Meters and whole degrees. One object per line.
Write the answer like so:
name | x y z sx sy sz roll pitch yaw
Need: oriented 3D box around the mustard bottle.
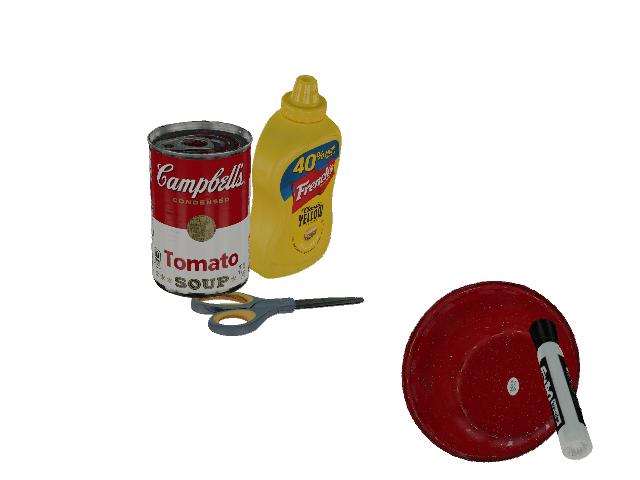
mustard bottle | -0.022 -0.062 0.985 0.058 0.192 0.096 32 41 32

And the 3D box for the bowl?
bowl | 0.153 0.117 0.907 0.162 0.162 0.055 0 5 -8

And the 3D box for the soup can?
soup can | -0.080 -0.021 0.712 0.068 0.102 0.068 2 24 -1

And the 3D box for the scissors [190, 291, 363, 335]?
scissors | -0.045 0.082 1.198 0.201 0.016 0.096 4 25 -7

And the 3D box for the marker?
marker | 0.157 0.094 0.707 0.020 0.020 0.121 0 36 -1
